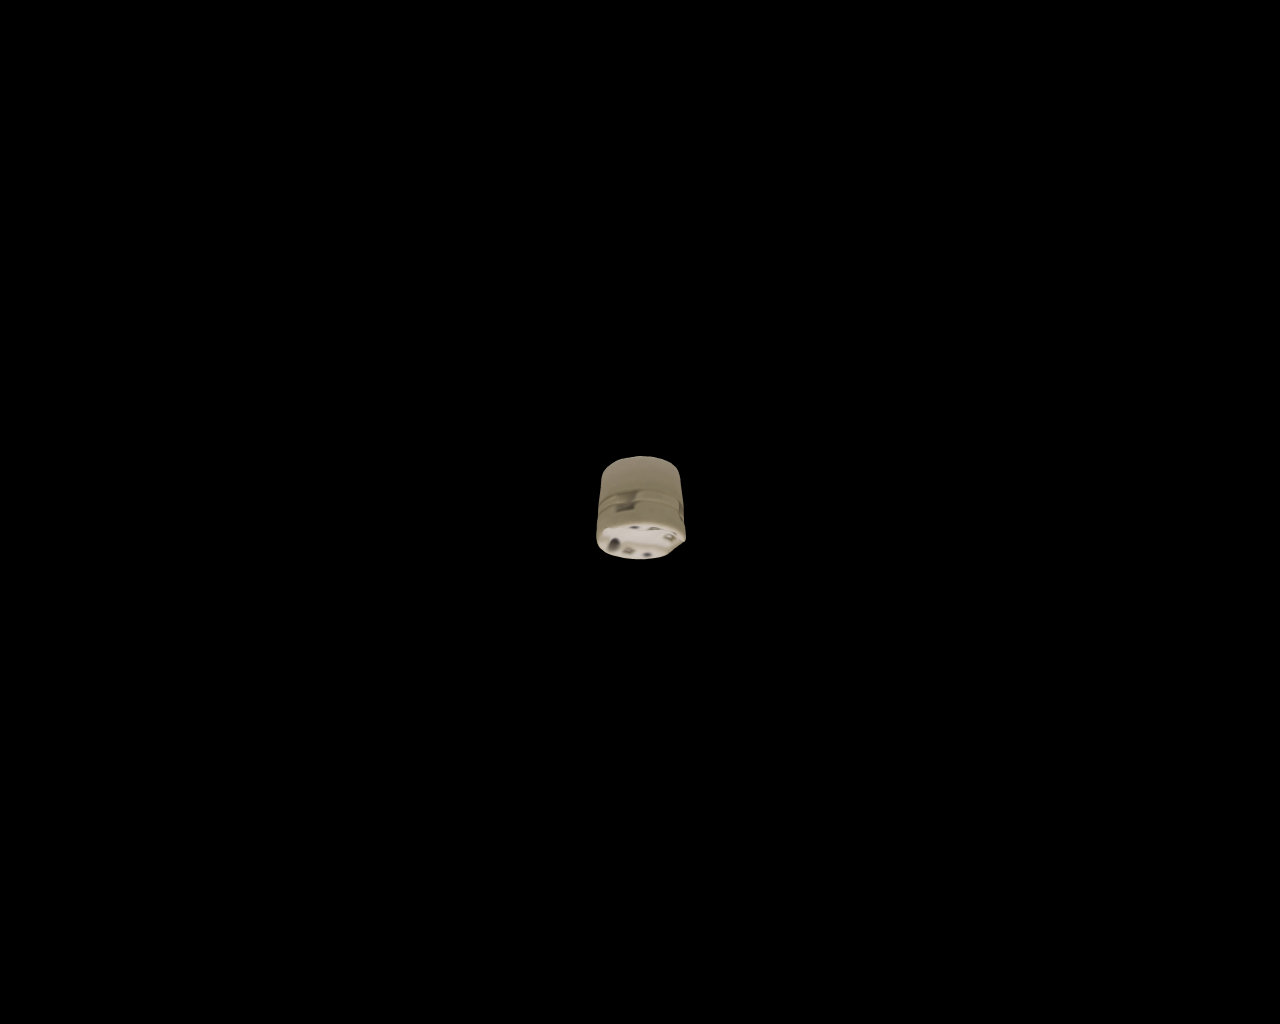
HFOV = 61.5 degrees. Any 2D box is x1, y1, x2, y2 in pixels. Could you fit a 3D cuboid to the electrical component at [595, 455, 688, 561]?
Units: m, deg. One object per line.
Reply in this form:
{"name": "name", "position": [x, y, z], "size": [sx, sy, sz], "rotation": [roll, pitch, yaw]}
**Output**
{"name": "electrical component", "position": [0.001, -0.003, 0.650], "size": [0.055, 0.047, 0.055], "rotation": [0, -27, 0]}
